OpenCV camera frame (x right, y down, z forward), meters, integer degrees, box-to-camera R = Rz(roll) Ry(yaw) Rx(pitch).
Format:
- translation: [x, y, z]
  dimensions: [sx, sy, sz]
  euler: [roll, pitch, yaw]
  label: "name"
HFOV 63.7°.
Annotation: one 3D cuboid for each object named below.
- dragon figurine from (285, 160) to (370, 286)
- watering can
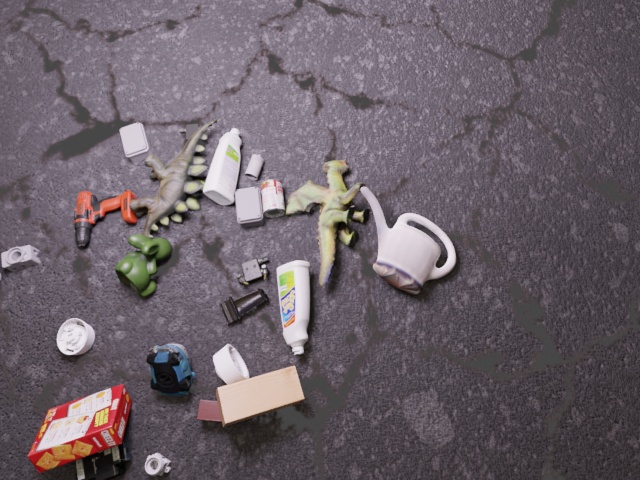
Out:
- translation: [0.005, -0.079, 1.561]
  dimensions: [0.244, 0.120, 0.416]
  euler: [18, 68, 29]
  label: "dragon figurine"
- translation: [0.223, 0.012, 1.475]
  dimensions: [0.347, 0.103, 0.227]
  euler: [32, 72, -2]
  label: "watering can"
